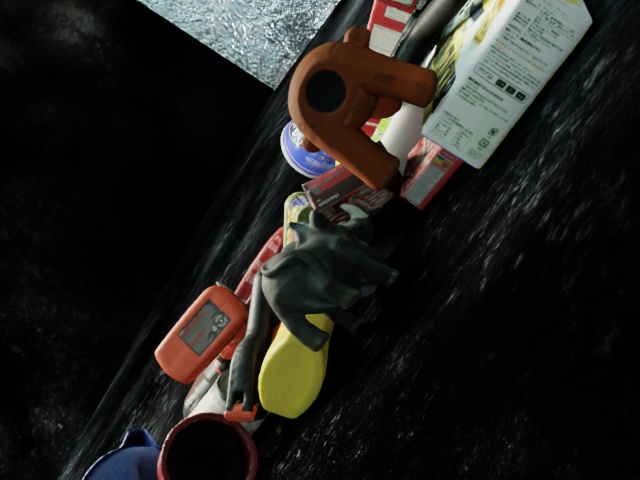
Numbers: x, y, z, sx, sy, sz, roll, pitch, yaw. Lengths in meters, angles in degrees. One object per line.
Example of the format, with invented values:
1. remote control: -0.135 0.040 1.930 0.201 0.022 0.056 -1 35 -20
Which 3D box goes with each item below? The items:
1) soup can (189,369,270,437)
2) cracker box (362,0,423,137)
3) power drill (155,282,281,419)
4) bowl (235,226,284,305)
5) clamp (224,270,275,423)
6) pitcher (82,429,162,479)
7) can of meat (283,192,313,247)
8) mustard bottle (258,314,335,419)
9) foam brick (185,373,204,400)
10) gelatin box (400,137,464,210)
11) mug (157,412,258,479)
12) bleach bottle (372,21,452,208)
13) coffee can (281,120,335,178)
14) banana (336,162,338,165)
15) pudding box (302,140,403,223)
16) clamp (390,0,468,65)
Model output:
1. soup can: -0.104 0.193 1.126 0.102 0.068 0.068 -52 11 27
2. cracker box: 0.093 -0.226 1.280 0.164 0.072 0.214 -63 -8 -46
3. power drill: -0.110 0.126 1.171 0.184 0.057 0.187 -51 -18 -1
4. bowl: -0.066 0.063 1.378 0.162 0.055 0.162 -55 10 14
5. clamp: -0.057 0.125 1.065 0.039 0.120 0.171 -5 41 21
6. pitcher: -0.212 0.312 1.163 0.149 0.145 0.243 -48 1 -24
7. can of meat: -0.008 0.002 1.202 0.084 0.057 0.102 -130 42 -77
8. mustard bottle: -0.011 0.079 1.042 0.191 0.058 0.096 -71 -1 -57
9. foam brick: -0.121 0.178 1.307 0.078 0.051 0.053 -47 13 48
10. gelatin box: 0.112 -0.082 1.030 0.073 0.030 0.089 -51 12 33
11. mug: -0.112 0.231 1.035 0.082 0.093 0.117 132 132 -67
12. bleach bottle: 0.099 -0.131 1.161 0.251 0.068 0.102 -58 7 13
13. coffee can: 0.018 -0.165 1.536 0.141 0.102 0.102 -44 17 54
14. banana: 0.004 -0.015 1.277 0.070 0.037 0.198 28 92 48
15. pudding box: 0.038 -0.052 1.069 0.090 0.039 0.113 -29 -11 6
16. clamp: 0.108 -0.220 1.069 0.210 0.036 0.164 -55 8 47
